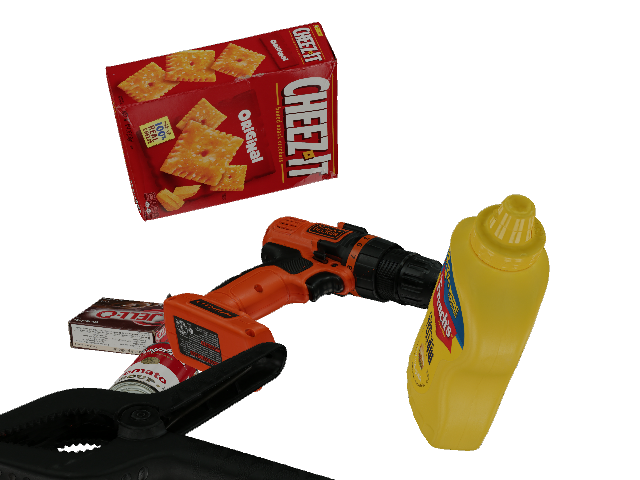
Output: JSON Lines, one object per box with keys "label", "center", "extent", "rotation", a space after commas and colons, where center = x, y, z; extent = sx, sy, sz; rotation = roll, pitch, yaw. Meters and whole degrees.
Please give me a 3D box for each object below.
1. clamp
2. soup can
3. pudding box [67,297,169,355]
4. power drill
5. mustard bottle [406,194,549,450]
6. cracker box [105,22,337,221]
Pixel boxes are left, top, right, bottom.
{"label": "clamp", "center": [-0.096, 0.106, 0.596], "extent": [0.210, 0.036, 0.164], "rotation": [-1, 23, -9]}
{"label": "soup can", "center": [-0.168, 0.150, 1.059], "extent": [0.068, 0.068, 0.102], "rotation": [0, 16, 11]}
{"label": "pudding box", "center": [-0.232, 0.103, 1.280], "extent": [0.114, 0.039, 0.090], "rotation": [3, 16, 15]}
{"label": "power drill", "center": [-0.014, 0.046, 0.840], "extent": [0.185, 0.057, 0.187], "rotation": [14, 32, 39]}
{"label": "mustard bottle", "center": [0.097, 0.042, 0.650], "extent": [0.058, 0.096, 0.192], "rotation": [6, -40, -4]}
{"label": "cracker box", "center": [-0.091, -0.113, 1.060], "extent": [0.213, 0.072, 0.164], "rotation": [-13, -39, -9]}
